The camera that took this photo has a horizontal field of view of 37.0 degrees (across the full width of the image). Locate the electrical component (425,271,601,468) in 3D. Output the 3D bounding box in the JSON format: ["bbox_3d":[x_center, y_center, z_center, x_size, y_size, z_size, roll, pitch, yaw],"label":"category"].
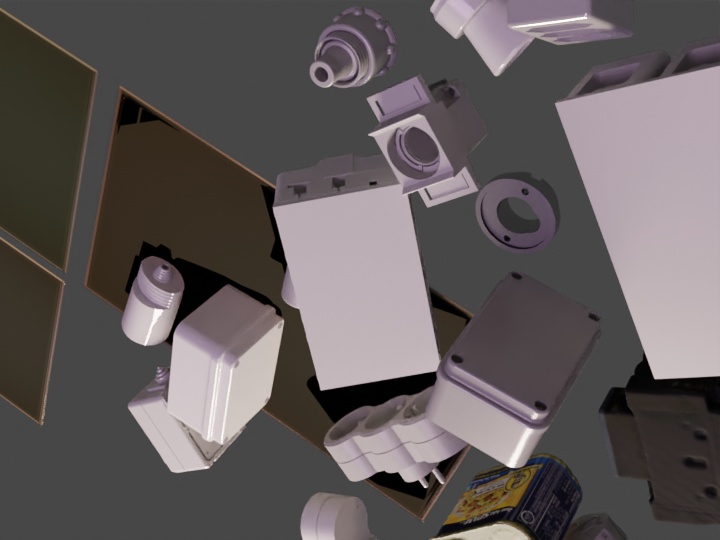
[{"bbox_3d":[0.103,0.063,0.711,0.078,0.113,0.057,29,136,14],"label":"electrical component"}]

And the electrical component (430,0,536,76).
[{"bbox_3d":[0.075,-0.147,0.626,0.055,0.045,0.045,43,135,1],"label":"electrical component"}]

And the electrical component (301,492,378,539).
[{"bbox_3d":[0.004,0.262,0.966,0.074,0.052,0.138,-1,121,35],"label":"electrical component"}]

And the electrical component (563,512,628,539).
[{"bbox_3d":[0.172,0.224,0.805,0.051,0.080,0.080,51,135,0],"label":"electrical component"}]

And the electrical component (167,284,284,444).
[{"bbox_3d":[-0.112,0.080,0.895,0.057,0.078,0.113,29,133,18],"label":"electrical component"}]

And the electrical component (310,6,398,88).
[{"bbox_3d":[-0.009,-0.135,0.680,0.048,0.062,0.048,18,130,23],"label":"electrical component"}]

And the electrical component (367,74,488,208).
[{"bbox_3d":[0.046,-0.086,0.677,0.042,0.064,0.081,-16,111,40],"label":"electrical component"}]

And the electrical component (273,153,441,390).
[{"bbox_3d":[0.000,0.000,0.755,0.089,0.061,0.150,-10,119,5],"label":"electrical component"}]

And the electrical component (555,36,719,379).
[{"bbox_3d":[0.199,-0.034,0.613,0.105,0.060,0.186,-8,116,38],"label":"electrical component"}]

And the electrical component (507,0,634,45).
[{"bbox_3d":[0.114,-0.166,0.578,0.047,0.066,0.076,1,92,34],"label":"electrical component"}]

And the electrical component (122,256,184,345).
[{"bbox_3d":[-0.175,0.023,0.921,0.043,0.043,0.081,35,134,8],"label":"electrical component"}]

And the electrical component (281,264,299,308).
[{"bbox_3d":[-0.037,-0.009,0.807,0.044,0.044,0.065,17,124,24],"label":"electrical component"}]

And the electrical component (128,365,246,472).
[{"bbox_3d":[-0.163,0.128,0.976,0.061,0.061,0.096,-16,111,40],"label":"electrical component"}]

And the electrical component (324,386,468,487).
[{"bbox_3d":[0.040,0.143,0.854,0.138,0.052,0.073,-24,106,42],"label":"electrical component"}]
